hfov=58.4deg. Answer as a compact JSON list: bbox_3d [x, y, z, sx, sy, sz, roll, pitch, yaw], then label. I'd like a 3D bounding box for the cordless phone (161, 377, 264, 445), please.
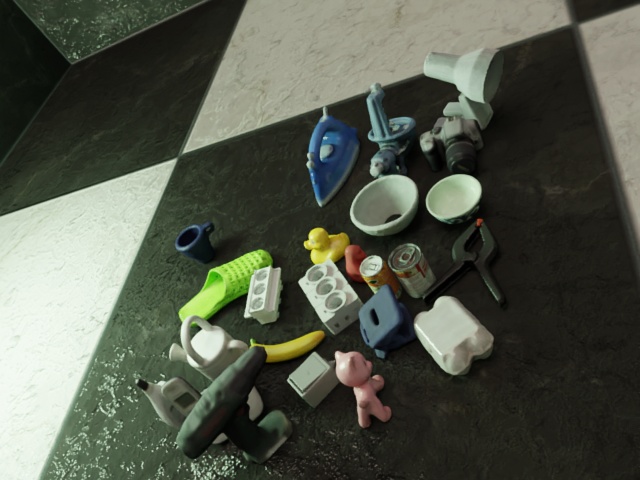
[{"bbox_3d":[-0.213,0.312,1.140,0.147,0.186,0.094,-37,41,0],"label":"cordless phone"}]

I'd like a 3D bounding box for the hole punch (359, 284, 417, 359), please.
[{"bbox_3d":[0.124,0.159,1.124,0.101,0.091,0.108,-29,41,9],"label":"hole punch"}]

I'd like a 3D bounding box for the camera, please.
[{"bbox_3d":[0.309,-0.213,1.339,0.143,0.101,0.137,-17,44,22],"label":"camera"}]

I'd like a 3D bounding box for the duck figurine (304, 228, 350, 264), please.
[{"bbox_3d":[0.012,0.005,1.350,0.104,0.086,0.077,-25,42,12],"label":"duck figurine"}]

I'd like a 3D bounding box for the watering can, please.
[{"bbox_3d":[-0.240,0.238,1.222,0.173,0.195,0.100,-30,41,8],"label":"watering can"}]

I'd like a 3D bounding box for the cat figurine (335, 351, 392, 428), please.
[{"bbox_3d":[0.071,0.260,1.045,0.067,0.118,0.127,-26,42,12],"label":"cat figurine"}]

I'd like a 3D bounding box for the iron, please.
[{"bbox_3d":[0.013,-0.229,1.527,0.118,0.142,0.258,-5,50,31],"label":"iron"}]

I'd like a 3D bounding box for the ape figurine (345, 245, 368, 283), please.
[{"bbox_3d":[0.085,0.046,1.256,0.076,0.092,0.077,-22,43,16],"label":"ape figurine"}]

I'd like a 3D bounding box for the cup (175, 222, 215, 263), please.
[{"bbox_3d":[-0.322,0.010,1.569,0.118,0.095,0.091,-38,41,-2],"label":"cup"}]

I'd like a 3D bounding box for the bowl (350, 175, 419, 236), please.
[{"bbox_3d":[0.159,-0.067,1.325,0.167,0.075,0.167,-19,44,19],"label":"bowl"}]

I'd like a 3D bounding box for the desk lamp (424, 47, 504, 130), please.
[{"bbox_3d":[0.344,-0.357,1.363,0.202,0.214,0.118,13,60,41],"label":"desk lamp"}]

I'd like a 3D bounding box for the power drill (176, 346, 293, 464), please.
[{"bbox_3d":[-0.143,0.323,1.064,0.230,0.209,0.075,-44,41,-9],"label":"power drill"}]

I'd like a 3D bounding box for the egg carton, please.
[{"bbox_3d":[0.240,0.173,1.047,0.107,0.070,0.150,-38,41,-1],"label":"egg carton"}]

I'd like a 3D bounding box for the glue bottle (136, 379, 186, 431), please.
[{"bbox_3d":[-0.327,0.335,1.207,0.037,0.174,0.078,2,53,36],"label":"glue bottle"}]

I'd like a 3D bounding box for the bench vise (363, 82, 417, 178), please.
[{"bbox_3d":[0.167,-0.258,1.387,0.121,0.220,0.207,-15,45,23],"label":"bench vise"}]
